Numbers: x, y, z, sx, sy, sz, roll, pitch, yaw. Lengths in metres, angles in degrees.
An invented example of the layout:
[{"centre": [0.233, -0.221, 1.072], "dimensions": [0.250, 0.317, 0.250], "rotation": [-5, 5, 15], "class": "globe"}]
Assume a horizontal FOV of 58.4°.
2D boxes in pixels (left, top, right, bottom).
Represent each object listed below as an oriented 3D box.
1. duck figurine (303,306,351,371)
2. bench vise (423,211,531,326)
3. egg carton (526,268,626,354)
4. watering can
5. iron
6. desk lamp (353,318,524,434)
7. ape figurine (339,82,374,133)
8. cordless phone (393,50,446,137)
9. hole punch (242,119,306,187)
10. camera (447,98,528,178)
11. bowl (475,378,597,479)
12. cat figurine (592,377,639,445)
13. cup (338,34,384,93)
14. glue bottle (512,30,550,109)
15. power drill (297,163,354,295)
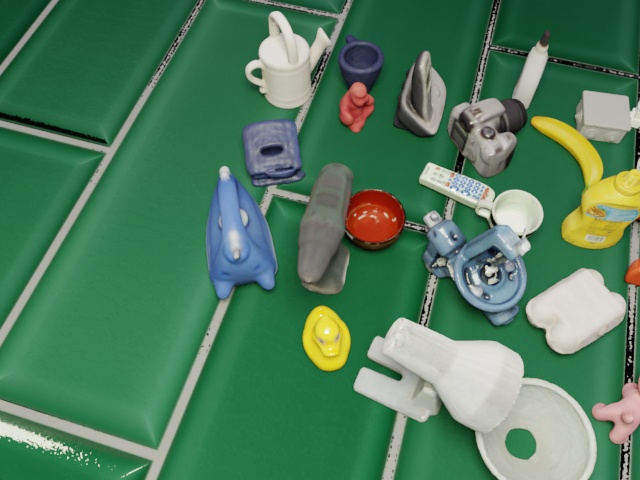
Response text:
[{"centre": [0.010, 0.147, 0.906], "dimensions": [0.077, 0.086, 0.104], "rotation": [-11, 62, -5], "class": "duck figurine"}, {"centre": [0.238, 0.027, 0.895], "dimensions": [0.207, 0.220, 0.122], "rotation": [31, 66, 16], "class": "bench vise"}, {"centre": [0.416, 0.116, 0.931], "dimensions": [0.150, 0.069, 0.107], "rotation": [-29, 65, -15], "class": "egg carton"}, {"centre": [-0.063, -0.365, 1.127], "dimensions": [0.100, 0.194, 0.173], "rotation": [39, 68, 20], "class": "watering can"}, {"centre": [-0.149, -0.038, 0.977], "dimensions": [0.118, 0.141, 0.258], "rotation": [-12, 62, -6], "class": "iron"}, {"centre": [0.158, 0.190, 0.809], "dimensions": [0.203, 0.214, 0.118], "rotation": [21, 63, 12], "class": "desk lamp"}, {"centre": [0.073, -0.272, 1.134], "dimensions": [0.078, 0.092, 0.076], "rotation": [-20, 63, -10], "class": "ape figurine"}, {"centre": [0.203, -0.305, 1.098], "dimensions": [0.094, 0.185, 0.147], "rotation": [12, 62, 7], "class": "cordless phone"}, {"centre": [-0.087, -0.164, 1.075], "dimensions": [0.108, 0.091, 0.101], "rotation": [-9, 61, -4], "class": "hole punch"}, {"centre": [0.337, -0.217, 1.097], "dimensions": [0.137, 0.101, 0.143], "rotation": [-23, 63, -12], "class": "camera"}, {"centre": [0.303, 0.291, 0.832], "dimensions": [0.167, 0.075, 0.167], "rotation": [0, 61, 0], "class": "bowl"}, {"centre": [0.480, 0.233, 0.838], "dimensions": [0.128, 0.118, 0.067], "rotation": [-31, 65, -15], "class": "cat figurine"}, {"centre": [0.077, -0.354, 1.177], "dimensions": [0.092, 0.095, 0.117], "rotation": [-19, 63, -10], "class": "cup"}, {"centre": [0.419, -0.341, 1.124], "dimensions": [0.037, 0.173, 0.078], "rotation": [15, 62, 9], "class": "glue bottle"}, {"centre": [0.008, 0.003, 0.915], "dimensions": [0.075, 0.208, 0.229], "rotation": [9, 61, 5], "class": "power drill"}]
